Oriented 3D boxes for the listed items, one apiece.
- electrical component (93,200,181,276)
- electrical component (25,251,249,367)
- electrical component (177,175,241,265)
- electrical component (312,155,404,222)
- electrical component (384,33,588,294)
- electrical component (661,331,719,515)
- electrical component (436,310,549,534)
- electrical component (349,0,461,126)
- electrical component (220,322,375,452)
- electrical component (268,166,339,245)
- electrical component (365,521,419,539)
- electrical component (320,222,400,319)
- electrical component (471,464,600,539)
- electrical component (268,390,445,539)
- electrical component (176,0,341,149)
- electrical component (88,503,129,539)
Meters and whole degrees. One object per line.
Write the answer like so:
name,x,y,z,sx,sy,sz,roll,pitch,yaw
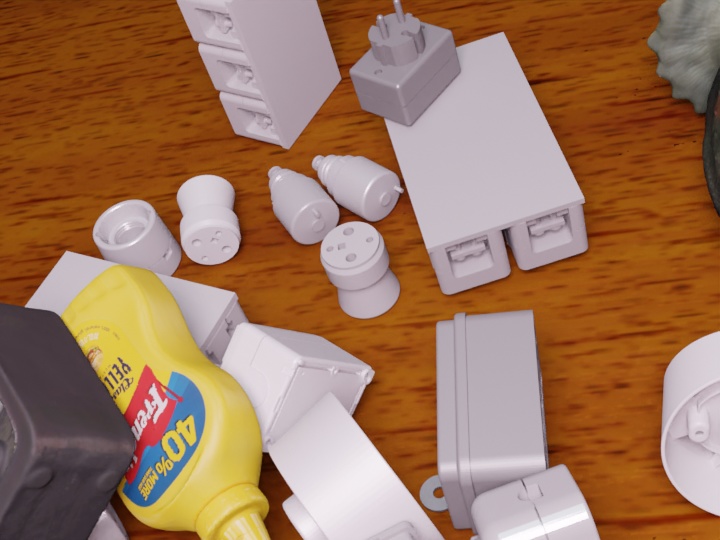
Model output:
electrical component,-0.170,-0.020,0.817,0.055,0.047,0.055,-9,49,11
electrical component,-0.158,0.053,0.742,0.150,0.061,0.089,12,56,27
electrical component,-0.115,-0.038,0.816,0.045,0.045,0.055,-17,48,4
electrical component,-0.005,-0.066,0.806,0.078,0.040,0.040,31,66,36
electrical component,0.083,-0.078,0.773,0.105,0.060,0.186,-18,48,4
electrical component,0.211,0.080,0.576,0.099,0.099,0.064,-5,44,14
electrical component,0.078,0.087,0.624,0.057,0.078,0.113,-6,50,10
electrical component,0.028,-0.155,0.762,0.047,0.076,0.065,25,63,34
electrical component,-0.042,0.073,0.670,0.061,0.096,0.061,28,97,34
electrical component,-0.047,-0.053,0.808,0.040,0.040,0.078,-32,48,-9
electrical component,0.006,0.189,0.549,0.100,0.099,0.048,-26,37,-5
electrical component,0.000,0.000,0.738,0.045,0.055,0.045,-9,49,11
electrical component,0.094,0.155,0.547,0.059,0.095,0.053,-20,17,1
electrical component,-0.008,0.128,0.601,0.060,0.108,0.108,-37,49,-6
electrical component,-0.080,-0.184,0.856,0.062,0.150,0.089,17,58,28
electrical component,-0.175,0.160,0.664,0.047,0.055,0.055,-31,48,-13
